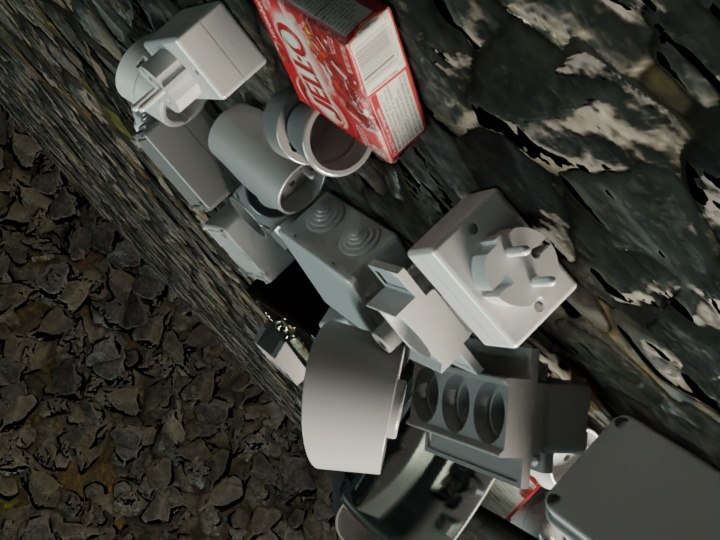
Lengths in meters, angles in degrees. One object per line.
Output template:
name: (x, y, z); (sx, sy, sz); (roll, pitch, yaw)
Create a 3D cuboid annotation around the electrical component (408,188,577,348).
electrical component: (0.071, -0.001, 0.519); (0.065, 0.047, 0.077); (49, 167, -9)

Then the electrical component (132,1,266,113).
electrical component: (-0.112, -0.124, 0.673); (0.047, 0.076, 0.083); (51, 167, -23)

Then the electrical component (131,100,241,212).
electrical component: (-0.137, -0.101, 0.868); (0.096, 0.061, 0.062); (50, 167, -16)

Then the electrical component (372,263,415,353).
electrical component: (0.035, 0.026, 0.693); (0.048, 0.062, 0.048); (44, 166, 14)

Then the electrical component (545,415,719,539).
electrical component: (0.166, 0.140, 0.581); (0.113, 0.078, 0.057); (33, 165, 47)

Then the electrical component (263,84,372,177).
electrical component: (-0.024, -0.078, 0.595); (0.045, 0.045, 0.055); (54, 166, -32)

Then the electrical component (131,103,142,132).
electrical component: (-0.172, -0.141, 0.907); (0.048, 0.048, 0.062); (41, 160, 23)

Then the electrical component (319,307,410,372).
electrical component: (0.021, 0.042, 0.829); (0.065, 0.047, 0.077); (46, 148, -22)

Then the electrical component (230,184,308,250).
electrical component: (-0.059, -0.042, 0.836); (0.079, 0.044, 0.077); (47, 168, -3)

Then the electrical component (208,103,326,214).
electrical component: (-0.061, -0.069, 0.757); (0.077, 0.043, 0.079); (40, 166, 27)

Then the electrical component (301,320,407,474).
electrical component: (-0.003, 0.087, 0.720); (0.064, 0.099, 0.099); (11, 163, 4)

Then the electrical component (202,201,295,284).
electrical component: (-0.088, -0.034, 0.925); (0.061, 0.061, 0.096); (50, 168, -16)

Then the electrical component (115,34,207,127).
electrical component: (-0.143, -0.138, 0.790); (0.047, 0.055, 0.055); (37, 166, 21)

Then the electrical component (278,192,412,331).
electrical component: (0.000, 0.000, 0.761); (0.100, 0.048, 0.099); (35, 164, 43)

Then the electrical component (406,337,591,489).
electrical component: (0.084, 0.083, 0.663); (0.063, 0.078, 0.121); (5, 179, -23)

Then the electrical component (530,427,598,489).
electrical component: (0.129, 0.122, 0.730); (0.077, 0.044, 0.079); (30, 160, 54)

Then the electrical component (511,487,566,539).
electrical component: (0.174, 0.217, 0.862); (0.095, 0.054, 0.059); (50, 168, -16)

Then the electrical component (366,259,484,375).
electrical component: (0.047, 0.018, 0.623); (0.081, 0.064, 0.042); (51, 168, -21)
